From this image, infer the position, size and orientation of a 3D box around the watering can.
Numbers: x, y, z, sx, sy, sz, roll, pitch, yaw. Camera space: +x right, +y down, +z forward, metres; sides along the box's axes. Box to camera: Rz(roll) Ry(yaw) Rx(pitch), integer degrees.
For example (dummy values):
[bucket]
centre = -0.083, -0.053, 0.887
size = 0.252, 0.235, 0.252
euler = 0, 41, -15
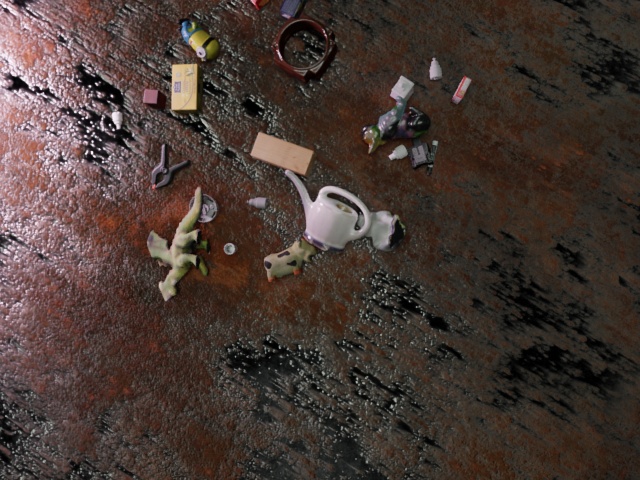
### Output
[watering can]
centre = 0.005, -0.089, 1.767
size = 0.349, 0.105, 0.221
euler = 27, 109, 13

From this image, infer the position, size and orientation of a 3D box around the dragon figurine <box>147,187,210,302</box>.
[dragon figurine]
centre = -0.517, 0.015, 1.838
size = 0.243, 0.122, 0.409
euler = 1, 92, 16

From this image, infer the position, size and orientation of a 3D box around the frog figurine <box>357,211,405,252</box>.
[frog figurine]
centre = 0.207, -0.034, 1.776
size = 0.160, 0.123, 0.136
euler = 9, 100, 43
